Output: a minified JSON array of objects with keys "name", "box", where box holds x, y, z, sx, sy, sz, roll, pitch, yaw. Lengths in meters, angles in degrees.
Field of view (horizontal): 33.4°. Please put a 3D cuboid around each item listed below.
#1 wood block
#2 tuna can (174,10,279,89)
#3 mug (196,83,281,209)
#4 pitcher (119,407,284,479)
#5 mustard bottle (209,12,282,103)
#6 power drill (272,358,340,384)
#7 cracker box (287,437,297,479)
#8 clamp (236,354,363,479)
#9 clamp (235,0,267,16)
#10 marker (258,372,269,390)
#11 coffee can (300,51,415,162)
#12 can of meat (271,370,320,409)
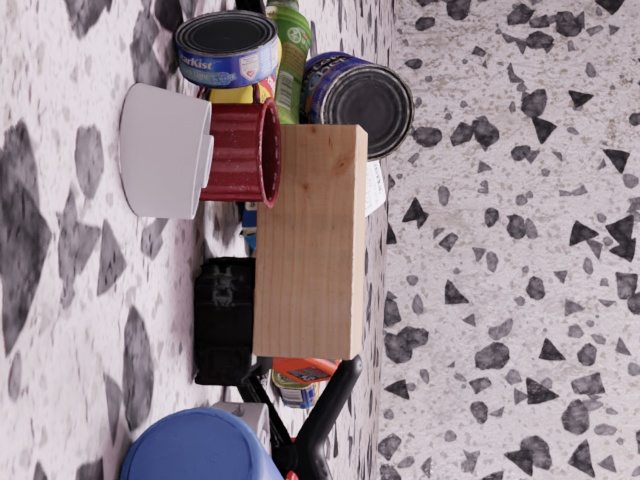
[{"name":"wood block","box":[-0.007,0.001,0.973,0.090,0.090,0.206,-2,93,-81]},{"name":"tuna can","box":[-0.077,-0.159,0.890,0.086,0.086,0.034,-78,168,-53]},{"name":"mug","box":[-0.079,-0.085,0.893,0.093,0.081,0.117,48,44,-78]},{"name":"pitcher","box":[-0.078,0.225,0.848,0.243,0.149,0.145,75,35,-52]},{"name":"mustard bottle","box":[-0.071,-0.150,1.026,0.096,0.058,0.191,69,23,-55]},{"name":"power drill","box":[-0.026,0.057,1.199,0.184,0.057,0.187,37,46,-54]},{"name":"cracker box","box":[-0.055,0.340,1.155,0.213,0.072,0.164,-74,164,-63]},{"name":"clamp","box":[-0.019,0.206,1.043,0.036,0.165,0.210,8,72,-49]},{"name":"clamp","box":[-0.071,-0.245,0.997,0.171,0.039,0.120,-74,144,-57]},{"name":"marker","box":[-0.070,0.170,1.216,0.020,0.020,0.121,80,14,-53]},{"name":"coffee can","box":[0.032,-0.147,1.156,0.140,0.102,0.103,-135,-139,-69]},{"name":"can of meat","box":[-0.027,0.161,1.390,0.084,0.057,0.102,82,12,-60]}]
